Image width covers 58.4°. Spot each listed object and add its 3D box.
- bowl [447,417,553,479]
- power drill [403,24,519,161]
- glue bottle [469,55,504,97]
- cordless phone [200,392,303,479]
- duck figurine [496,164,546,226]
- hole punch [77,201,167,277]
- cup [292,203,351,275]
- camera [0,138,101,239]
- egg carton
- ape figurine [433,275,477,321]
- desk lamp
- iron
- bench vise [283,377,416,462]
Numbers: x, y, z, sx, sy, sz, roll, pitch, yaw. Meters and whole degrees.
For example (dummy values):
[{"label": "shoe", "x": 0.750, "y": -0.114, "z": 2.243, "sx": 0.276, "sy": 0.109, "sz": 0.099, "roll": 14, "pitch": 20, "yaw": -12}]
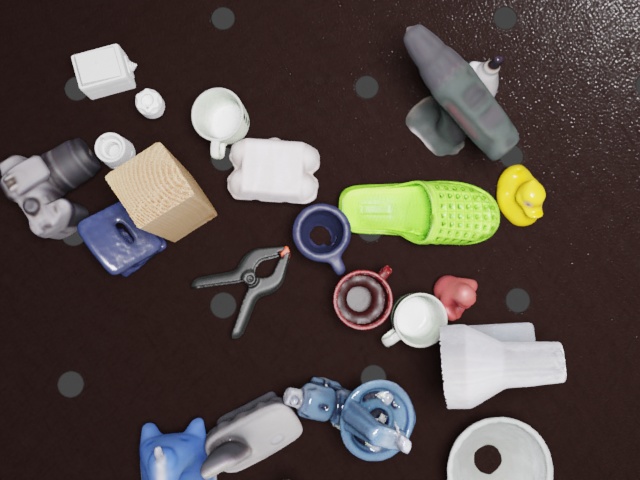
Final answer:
[{"label": "bowl", "x": 0.277, "y": 0.361, "z": 0.915, "sx": 0.167, "sy": 0.074, "sz": 0.167, "roll": 0, "pitch": 85, "yaw": -2}, {"label": "power drill", "x": 0.200, "y": -0.210, "z": 0.895, "sx": 0.075, "sy": 0.208, "sz": 0.229, "roll": -45, "pitch": 88, "yaw": -5}, {"label": "glue bottle", "x": 0.258, "y": -0.258, "z": 0.918, "sx": 0.078, "sy": 0.173, "sz": 0.037, "roll": 18, "pitch": 85, "yaw": 0}, {"label": "cordless phone", "x": -0.103, "y": 0.303, "z": 0.853, "sx": 0.147, "sy": 0.185, "sz": 0.094, "roll": -31, "pitch": 86, "yaw": -4}, {"label": "duck figurine", "x": 0.341, "y": -0.078, "z": 0.949, "sx": 0.077, "sy": 0.086, "sz": 0.104, "roll": -13, "pitch": 85, "yaw": -3}, {"label": "hole punch", "x": -0.316, "y": -0.007, "z": 0.920, "sx": 0.101, "sy": 0.091, "sz": 0.108, "roll": -38, "pitch": 87, "yaw": -4}, {"label": "cup", "x": 0.009, "y": 0.003, "z": 0.928, "sx": 0.091, "sy": 0.095, "sz": 0.118, "roll": -27, "pitch": 86, "yaw": -4}, {"label": "camera", "x": -0.422, "y": -0.093, "z": 0.920, "sx": 0.137, "sy": 0.101, "sz": 0.143, "roll": -33, "pitch": 87, "yaw": -4}, {"label": "egg carton", "x": -0.076, "y": -0.114, "z": 0.948, "sx": 0.150, "sy": 0.069, "sz": 0.107, "roll": 3, "pitch": 85, "yaw": -1}, {"label": "ape figurine", "x": 0.225, "y": 0.091, "z": 0.928, "sx": 0.078, "sy": 0.092, "sz": 0.076, "roll": -33, "pitch": 87, "yaw": -4}, {"label": "desk lamp", "x": 0.261, "y": 0.179, "z": 0.861, "sx": 0.203, "sy": 0.213, "sz": 0.118, "roll": -5, "pitch": 85, "yaw": -2}, {"label": "iron", "x": -0.220, "y": 0.411, "z": 0.862, "sx": 0.118, "sy": 0.141, "sz": 0.258, "roll": -6, "pitch": 85, "yaw": -2}, {"label": "bench vise", "x": 0.050, "y": 0.272, "z": 0.843, "sx": 0.207, "sy": 0.219, "sz": 0.121, "roll": -3, "pitch": 85, "yaw": -2}]
